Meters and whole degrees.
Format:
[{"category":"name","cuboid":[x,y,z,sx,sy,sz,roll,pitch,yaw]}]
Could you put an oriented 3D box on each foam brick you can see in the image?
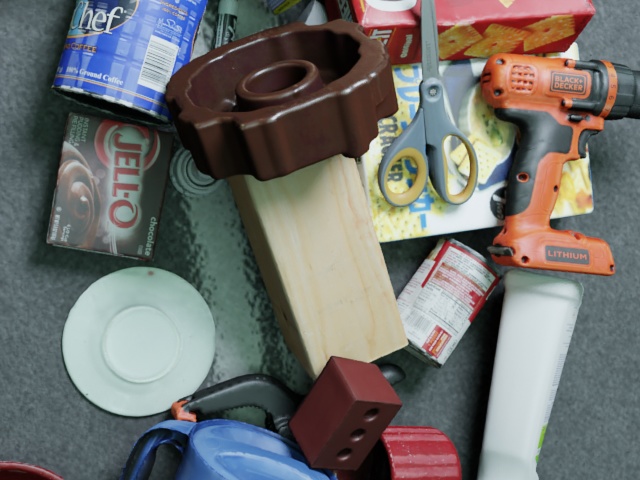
[{"category":"foam brick","cuboid":[0.020,0.143,0.875,0.052,0.051,0.078,13,118,-37]}]

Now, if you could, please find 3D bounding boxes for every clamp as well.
[{"category":"clamp","cuboid":[-0.026,0.163,0.947,0.209,0.036,0.164,23,85,-19]}]

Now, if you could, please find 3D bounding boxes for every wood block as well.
[{"category":"wood block","cuboid":[-0.007,0.001,0.890,0.090,0.091,0.206,-23,115,-12]}]

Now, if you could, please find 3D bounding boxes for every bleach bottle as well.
[{"category":"bleach bottle","cuboid":[0.182,0.155,0.973,0.068,0.102,0.251,12,90,21]}]

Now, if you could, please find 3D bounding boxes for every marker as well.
[{"category":"marker","cuboid":[-0.083,-0.177,0.928,0.020,0.020,0.121,7,90,-16]}]

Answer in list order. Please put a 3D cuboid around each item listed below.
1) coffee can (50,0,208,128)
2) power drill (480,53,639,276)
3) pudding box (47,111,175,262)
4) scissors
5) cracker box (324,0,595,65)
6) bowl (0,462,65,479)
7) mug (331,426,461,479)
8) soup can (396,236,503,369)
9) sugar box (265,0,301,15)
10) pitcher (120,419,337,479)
[{"category":"coffee can","cuboid":[-0.150,-0.173,0.866,0.102,0.103,0.140,16,88,-16]},{"category":"power drill","cuboid":[0.223,-0.064,0.928,0.184,0.057,0.187,4,89,-12]},{"category":"pudding box","cuboid":[-0.176,-0.044,0.896,0.090,0.039,0.113,10,89,-16]},{"category":"scissors","cuboid":[0.075,-0.108,0.873,0.096,0.016,0.201,-24,119,-2]},{"category":"cracker box","cuboid":[0.108,-0.239,0.919,0.213,0.072,0.164,-6,67,-17]},{"category":"bowl","cuboid":[-0.262,0.256,0.875,0.162,0.055,0.162,-1,92,-15]},{"category":"mug","cuboid":[0.071,0.210,0.911,0.081,0.117,0.093,6,131,-34]},{"category":"soup can","cuboid":[0.109,0.056,0.964,0.068,0.069,0.102,36,83,-14]},{"category":"sugar box","cuboid":[-0.061,-0.269,0.855,0.048,0.093,0.176,-37,101,-12]},{"category":"pitcher","cuboid":[-0.097,0.274,0.872,0.144,0.149,0.243,18,103,-34]}]
